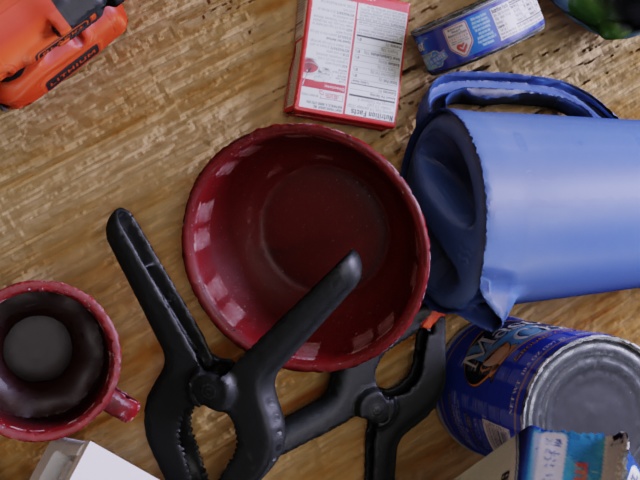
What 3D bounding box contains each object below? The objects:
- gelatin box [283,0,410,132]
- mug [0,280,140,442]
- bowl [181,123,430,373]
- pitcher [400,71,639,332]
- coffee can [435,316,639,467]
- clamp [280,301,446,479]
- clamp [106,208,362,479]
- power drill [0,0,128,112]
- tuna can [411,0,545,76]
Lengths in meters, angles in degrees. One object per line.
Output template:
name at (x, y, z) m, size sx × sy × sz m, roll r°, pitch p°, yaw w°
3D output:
gelatin box at (0.018, -0.123, 0.723) m, size 0.073 × 0.030 × 0.089 m, roll 8°, pitch 89°, yaw -17°
mug at (-0.161, 0.075, 0.649) m, size 0.117 × 0.082 × 0.093 m, roll 31°, pitch 82°, yaw -14°
bowl at (-0.004, 0.001, 0.684) m, size 0.162 × 0.055 × 0.162 m, roll 5°, pitch 107°, yaw 15°
pitcher at (0.181, -0.033, 0.729) m, size 0.242 × 0.145 × 0.149 m, roll -3°, pitch 107°, yaw -19°
coffee can at (0.148, 0.106, 0.706) m, size 0.102 × 0.140 × 0.103 m, roll 0°, pitch 91°, yaw -16°
clamp at (0.023, 0.112, 0.724) m, size 0.120 × 0.039 × 0.171 m, roll 25°, pitch 88°, yaw -20°
clamp at (-0.073, 0.083, 0.678) m, size 0.165 × 0.036 × 0.210 m, roll 17°, pitch 106°, yaw 13°
power drill at (-0.140, -0.137, 0.597) m, size 0.184 × 0.188 × 0.057 m, roll -37°, pitch 99°, yaw -11°
tuna can at (0.107, -0.142, 0.719) m, size 0.086 × 0.086 × 0.034 m, roll -27°, pitch 100°, yaw -14°
